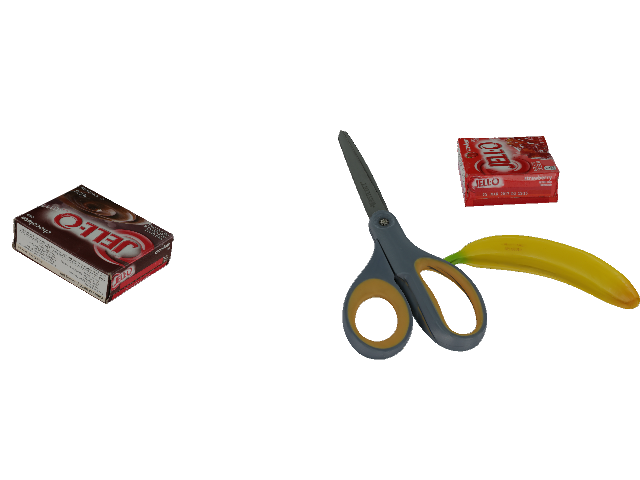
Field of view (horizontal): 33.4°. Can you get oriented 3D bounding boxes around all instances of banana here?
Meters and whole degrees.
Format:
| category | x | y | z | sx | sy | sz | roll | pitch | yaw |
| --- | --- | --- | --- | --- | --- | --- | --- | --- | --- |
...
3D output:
| category | x | y | z | sx | sy | sz | roll | pitch | yaw |
| --- | --- | --- | --- | --- | --- | --- | --- | --- | --- |
| banana | 0.224 | 0.028 | 1.064 | 0.198 | 0.037 | 0.069 | 10 | 47 | 26 |

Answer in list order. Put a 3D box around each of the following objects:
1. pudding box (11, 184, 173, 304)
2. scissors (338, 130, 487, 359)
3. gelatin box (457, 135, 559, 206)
| category | x | y | z | sx | sy | sz | roll | pitch | yaw |
| --- | --- | --- | --- | --- | --- | --- | --- | --- | --- |
| pudding box | -0.203 | 0.001 | 0.952 | 0.114 | 0.039 | 0.089 | 26 | 33 | 20 |
| scissors | 0.029 | 0.004 | 0.694 | 0.096 | 0.016 | 0.202 | -26 | 52 | -19 |
| gelatin box | 0.151 | -0.058 | 0.866 | 0.073 | 0.030 | 0.089 | -1 | 24 | 4 |
